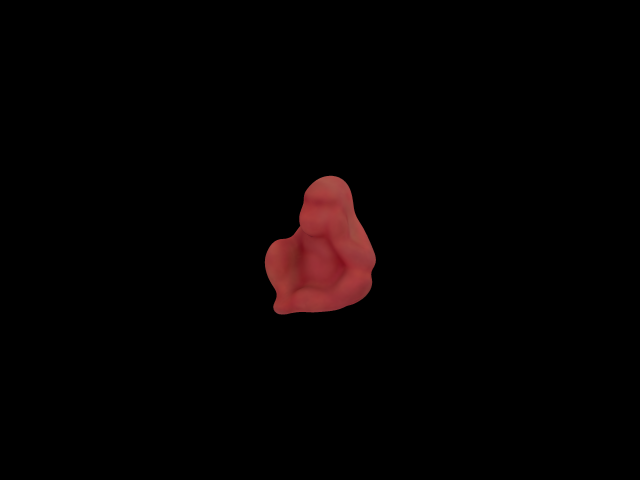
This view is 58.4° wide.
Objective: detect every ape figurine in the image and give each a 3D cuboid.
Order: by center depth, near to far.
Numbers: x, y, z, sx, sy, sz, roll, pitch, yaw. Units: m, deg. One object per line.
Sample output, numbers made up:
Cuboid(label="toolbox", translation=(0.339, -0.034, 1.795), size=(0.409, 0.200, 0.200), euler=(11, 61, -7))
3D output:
Cuboid(label="ape figurine", translation=(0.004, 0.001, 0.400), size=(0.077, 0.092, 0.076), euler=(8, 14, 35))
